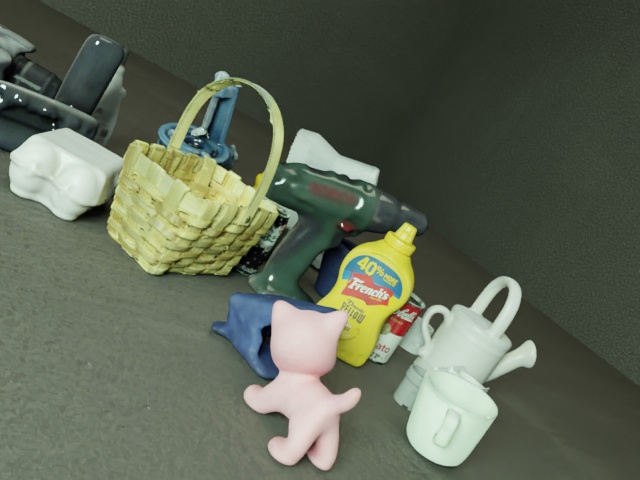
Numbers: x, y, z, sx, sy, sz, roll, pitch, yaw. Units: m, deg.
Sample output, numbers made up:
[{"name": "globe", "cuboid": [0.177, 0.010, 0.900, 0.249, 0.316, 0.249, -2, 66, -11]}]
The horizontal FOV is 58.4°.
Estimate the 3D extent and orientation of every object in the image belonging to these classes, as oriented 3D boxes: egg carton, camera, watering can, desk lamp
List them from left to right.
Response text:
[{"name": "camera", "cuboid": [-0.473, -0.261, 0.883, 0.137, 0.101, 0.143, 28, 12, -19]}, {"name": "egg carton", "cuboid": [-0.295, -0.080, 0.684, 0.107, 0.069, 0.150, 30, 12, -12]}, {"name": "desk lamp", "cuboid": [0.002, -0.074, 1.075, 0.203, 0.213, 0.118, 33, 12, 3]}, {"name": "watering can", "cuboid": [0.237, 0.142, 0.849, 0.173, 0.194, 0.100, 25, 14, -30]}]

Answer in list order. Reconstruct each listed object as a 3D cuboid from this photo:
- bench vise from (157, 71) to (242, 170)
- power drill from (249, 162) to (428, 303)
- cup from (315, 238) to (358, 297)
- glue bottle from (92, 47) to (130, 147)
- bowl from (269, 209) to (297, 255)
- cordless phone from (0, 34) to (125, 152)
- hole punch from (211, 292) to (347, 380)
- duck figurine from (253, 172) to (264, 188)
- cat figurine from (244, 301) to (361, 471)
[{"name": "bench vise", "cuboid": [-0.197, -0.183, 0.987, 0.121, 0.219, 0.207, 32, 12, -3]}, {"name": "power drill", "cuboid": [0.007, 0.003, 0.787, 0.230, 0.208, 0.075, 29, 12, -17]}, {"name": "cup", "cuboid": [0.038, 0.059, 0.916, 0.092, 0.095, 0.117, 27, 13, -22]}, {"name": "glue bottle", "cuboid": [-0.338, -0.221, 0.891, 0.037, 0.173, 0.078, 37, 12, 21]}, {"name": "bowl", "cuboid": [-0.083, -0.020, 0.972, 0.167, 0.074, 0.167, 31, 12, -7]}, {"name": "cordless phone", "cuboid": [-0.349, -0.198, 0.743, 0.148, 0.185, 0.093, 19, 18, -49]}, {"name": "hole punch", "cuboid": [-0.042, 0.086, 0.612, 0.100, 0.091, 0.109, 40, 14, 33]}, {"name": "duck figurine", "cuboid": [-0.116, -0.101, 1.190, 0.078, 0.086, 0.104, 24, 14, -34]}, {"name": "cat figurine", "cuboid": [-0.009, 0.116, 0.509, 0.067, 0.117, 0.127, 22, 15, -40]}]
